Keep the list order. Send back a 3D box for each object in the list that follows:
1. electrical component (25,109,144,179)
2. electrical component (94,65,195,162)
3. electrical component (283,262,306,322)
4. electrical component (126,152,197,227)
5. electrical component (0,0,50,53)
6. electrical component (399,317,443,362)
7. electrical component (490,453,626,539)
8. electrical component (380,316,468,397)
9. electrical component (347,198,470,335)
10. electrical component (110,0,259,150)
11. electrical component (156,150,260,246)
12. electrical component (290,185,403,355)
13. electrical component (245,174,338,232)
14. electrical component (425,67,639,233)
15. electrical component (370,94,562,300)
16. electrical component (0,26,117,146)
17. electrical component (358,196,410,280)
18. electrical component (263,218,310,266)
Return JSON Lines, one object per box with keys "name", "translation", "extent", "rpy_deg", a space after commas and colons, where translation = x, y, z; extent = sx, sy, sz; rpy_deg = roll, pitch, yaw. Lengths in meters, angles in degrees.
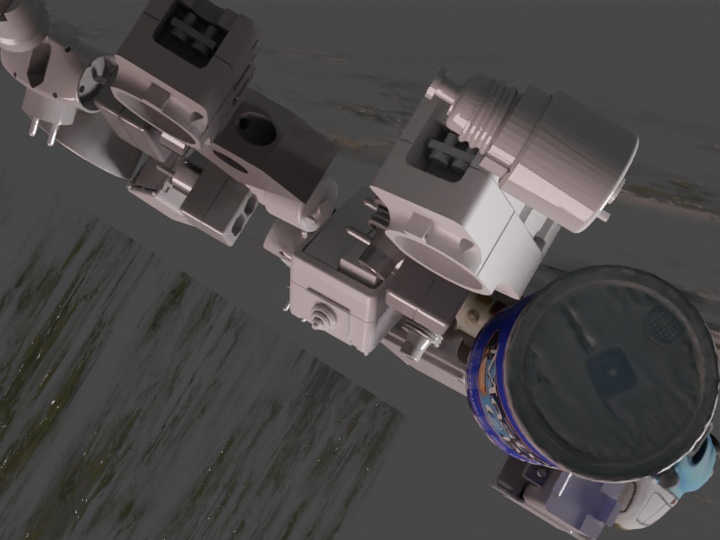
{"name": "electrical component", "translation": [-0.218, -0.119, 0.871], "extent": [0.099, 0.064, 0.099], "rpy_deg": [30, 172, 5]}
{"name": "electrical component", "translation": [-0.121, -0.098, 0.699], "extent": [0.076, 0.047, 0.083], "rpy_deg": [30, 172, 2]}
{"name": "electrical component", "translation": [-0.039, 0.008, 0.954], "extent": [0.066, 0.076, 0.047], "rpy_deg": [31, 172, 3]}
{"name": "electrical component", "translation": [-0.137, -0.072, 0.870], "extent": [0.061, 0.061, 0.096], "rpy_deg": [35, 172, -27]}
{"name": "electrical component", "translation": [-0.223, -0.167, 0.685], "extent": [0.040, 0.040, 0.046], "rpy_deg": [30, 166, 6]}
{"name": "electrical component", "translation": [0.055, 0.045, 0.880], "extent": [0.043, 0.062, 0.043], "rpy_deg": [30, 172, 4]}
{"name": "electrical component", "translation": [0.149, 0.104, 0.680], "extent": [0.079, 0.121, 0.063], "rpy_deg": [33, 170, -11]}
{"name": "electrical component", "translation": [0.079, 0.066, 0.951], "extent": [0.109, 0.056, 0.109], "rpy_deg": [26, 171, 30]}
{"name": "electrical component", "translation": [0.031, -0.012, 0.598], "extent": [0.077, 0.065, 0.047], "rpy_deg": [30, 172, 5]}
{"name": "electrical component", "translation": [-0.086, -0.098, 0.534], "extent": [0.050, 0.055, 0.089], "rpy_deg": [31, 172, -3]}
{"name": "electrical component", "translation": [-0.114, -0.067, 0.799], "extent": [0.077, 0.065, 0.047], "rpy_deg": [30, 172, 5]}
{"name": "electrical component", "translation": [0.000, 0.000, 0.661], "extent": [0.062, 0.096, 0.061], "rpy_deg": [28, 141, 20]}
{"name": "electrical component", "translation": [-0.051, -0.056, 0.728], "extent": [0.078, 0.040, 0.040], "rpy_deg": [27, 171, 28]}
{"name": "electrical component", "translation": [0.059, -0.045, 0.373], "extent": [0.078, 0.040, 0.040], "rpy_deg": [31, 172, 0]}
{"name": "electrical component", "translation": [0.048, -0.027, 0.475], "extent": [0.050, 0.055, 0.089], "rpy_deg": [26, 171, 32]}
{"name": "electrical component", "translation": [-0.216, -0.128, 0.762], "extent": [0.077, 0.079, 0.043], "rpy_deg": [28, -163, 23]}
{"name": "electrical component", "translation": [0.024, -0.024, 0.552], "extent": [0.048, 0.062, 0.048], "rpy_deg": [37, 176, 3]}
{"name": "electrical component", "translation": [-0.037, -0.020, 0.887], "extent": [0.077, 0.044, 0.079], "rpy_deg": [30, 173, 2]}
